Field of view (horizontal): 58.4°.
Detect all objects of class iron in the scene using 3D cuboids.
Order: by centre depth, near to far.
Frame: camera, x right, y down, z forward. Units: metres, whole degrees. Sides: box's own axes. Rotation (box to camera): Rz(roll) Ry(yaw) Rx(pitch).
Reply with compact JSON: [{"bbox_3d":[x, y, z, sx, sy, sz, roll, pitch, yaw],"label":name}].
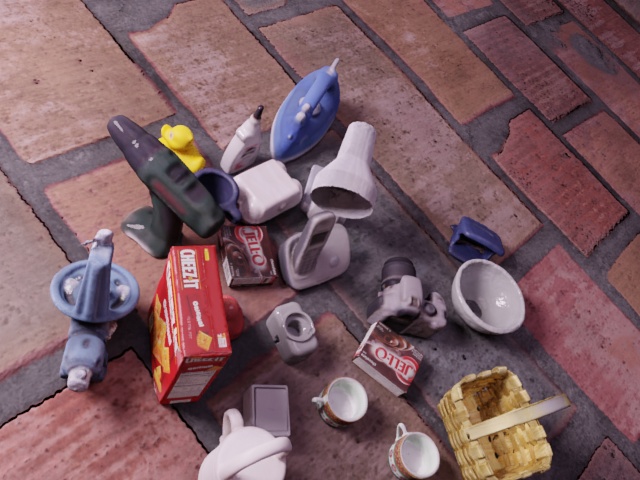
[{"bbox_3d":[-0.025,-0.283,1.234,0.119,0.141,0.258,30,51,-5],"label":"iron"}]

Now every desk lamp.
[{"bbox_3d":[0.039,-0.115,1.110,0.118,0.213,0.203,21,53,-12],"label":"desk lamp"}]

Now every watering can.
[{"bbox_3d":[-0.093,0.316,0.780,0.101,0.194,0.173,-33,77,-37],"label":"watering can"}]

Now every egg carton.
[{"bbox_3d":[-0.109,-0.092,1.116,0.151,0.069,0.107,-33,77,-37],"label":"egg carton"}]

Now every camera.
[{"bbox_3d":[0.172,0.103,1.105,0.143,0.100,0.137,15,54,-16],"label":"camera"}]

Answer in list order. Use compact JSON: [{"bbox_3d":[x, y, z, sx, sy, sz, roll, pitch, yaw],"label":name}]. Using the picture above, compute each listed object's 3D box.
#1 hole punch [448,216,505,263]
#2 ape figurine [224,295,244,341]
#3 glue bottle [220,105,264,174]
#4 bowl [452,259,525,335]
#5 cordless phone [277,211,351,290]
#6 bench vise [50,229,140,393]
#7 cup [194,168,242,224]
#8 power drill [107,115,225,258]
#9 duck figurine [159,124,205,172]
[{"bbox_3d":[0.348,-0.003,1.265,0.109,0.091,0.101,29,52,-6],"label":"hole punch"},{"bbox_3d":[-0.155,0.124,0.940,0.076,0.092,0.078,44,52,7],"label":"ape figurine"},{"bbox_3d":[-0.139,-0.198,1.104,0.037,0.173,0.078,46,52,8],"label":"glue bottle"},{"bbox_3d":[0.334,0.128,1.183,0.168,0.074,0.167,12,55,-18],"label":"bowl"},{"bbox_3d":[0.010,0.004,1.037,0.148,0.185,0.094,-21,70,-34],"label":"cordless phone"},{"bbox_3d":[-0.306,0.096,0.803,0.122,0.219,0.207,-7,63,-29],"label":"bench vise"},{"bbox_3d":[-0.191,-0.060,1.039,0.117,0.095,0.092,45,52,7],"label":"cup"},{"bbox_3d":[-0.264,-0.069,0.937,0.229,0.208,0.076,38,51,2],"label":"power drill"},{"bbox_3d":[-0.262,-0.177,1.087,0.104,0.086,0.077,34,51,-2],"label":"duck figurine"}]
